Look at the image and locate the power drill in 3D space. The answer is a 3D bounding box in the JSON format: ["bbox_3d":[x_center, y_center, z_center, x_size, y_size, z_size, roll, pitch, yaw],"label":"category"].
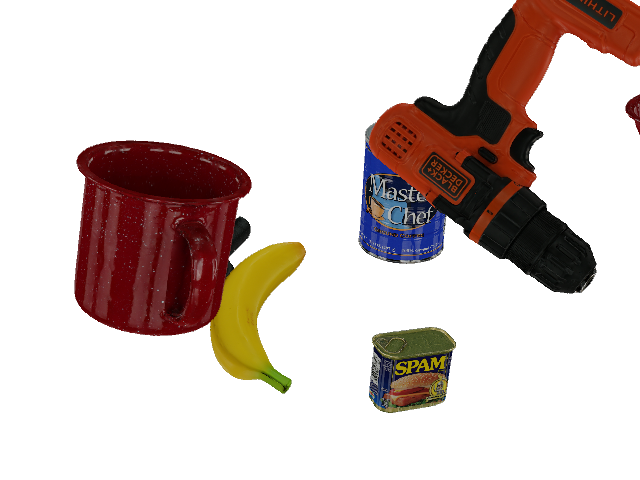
[{"bbox_3d":[0.148,-0.081,0.717,0.184,0.188,0.057,39,14,14],"label":"power drill"}]

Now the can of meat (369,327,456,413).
[{"bbox_3d":[0.112,0.161,1.325,0.102,0.084,0.057,-5,27,-21],"label":"can of meat"}]

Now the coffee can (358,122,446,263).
[{"bbox_3d":[0.099,-0.059,1.242,0.103,0.140,0.103,2,29,-1],"label":"coffee can"}]

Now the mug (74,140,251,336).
[{"bbox_3d":[-0.083,0.004,0.571,0.093,0.081,0.117,-3,25,-32],"label":"mug"}]

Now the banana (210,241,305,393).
[{"bbox_3d":[-0.053,0.055,0.874,0.069,0.037,0.197,20,33,-10],"label":"banana"}]

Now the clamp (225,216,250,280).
[{"bbox_3d":[-0.118,0.020,1.080,0.120,0.039,0.171,-11,34,-11],"label":"clamp"}]

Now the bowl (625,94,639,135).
[{"bbox_3d":[0.360,-0.097,0.970,0.162,0.055,0.162,-4,23,2],"label":"bowl"}]
